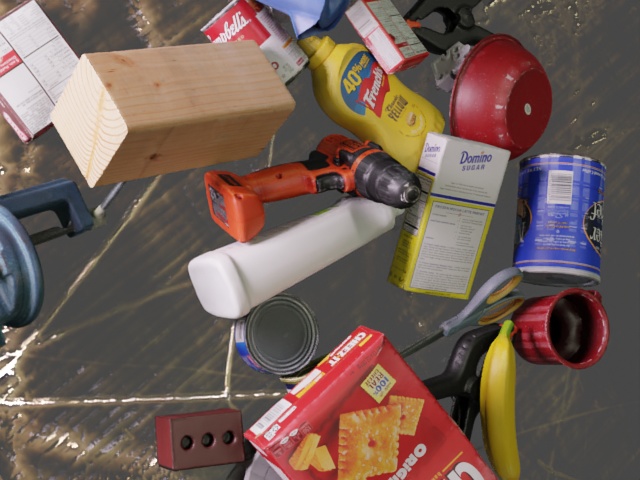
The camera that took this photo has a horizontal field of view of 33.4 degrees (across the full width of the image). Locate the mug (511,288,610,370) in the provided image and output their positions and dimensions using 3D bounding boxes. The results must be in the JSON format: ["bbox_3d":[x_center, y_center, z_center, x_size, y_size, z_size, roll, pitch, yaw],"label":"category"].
[{"bbox_3d":[0.285,0.098,1.258,0.117,0.082,0.093,-43,103,-24],"label":"mug"}]

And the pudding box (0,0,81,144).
[{"bbox_3d":[-0.282,-0.165,1.036,0.090,0.039,0.113,-41,104,-26],"label":"pudding box"}]

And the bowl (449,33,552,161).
[{"bbox_3d":[0.221,-0.156,1.237,0.161,0.055,0.162,-16,113,-41],"label":"bowl"}]

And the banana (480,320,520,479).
[{"bbox_3d":[0.206,0.194,1.197,0.069,0.037,0.198,-17,110,-48],"label":"banana"}]

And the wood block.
[{"bbox_3d":[-0.137,-0.125,1.029,0.205,0.091,0.090,-16,67,-44],"label":"wood block"}]

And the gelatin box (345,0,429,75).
[{"bbox_3d":[0.075,-0.231,1.197,0.089,0.030,0.073,55,31,3],"label":"gelatin box"}]

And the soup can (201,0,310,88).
[{"bbox_3d":[-0.067,-0.206,1.130,0.102,0.069,0.068,49,66,-14],"label":"soup can"}]

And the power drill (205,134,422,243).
[{"bbox_3d":[-0.010,-0.052,1.087,0.187,0.185,0.057,-16,112,-21],"label":"power drill"}]

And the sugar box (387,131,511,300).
[{"bbox_3d":[0.143,-0.026,1.188,0.093,0.048,0.176,9,100,-30],"label":"sugar box"}]

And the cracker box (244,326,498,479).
[{"bbox_3d":[0.056,0.219,1.063,0.164,0.072,0.213,-42,105,-13],"label":"cracker box"}]

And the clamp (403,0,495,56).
[{"bbox_3d":[0.173,-0.253,1.272,0.171,0.039,0.120,-21,90,-22],"label":"clamp"}]

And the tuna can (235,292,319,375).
[{"bbox_3d":[-0.046,0.099,1.121,0.086,0.034,0.086,4,82,-26],"label":"tuna can"}]

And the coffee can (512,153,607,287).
[{"bbox_3d":[0.282,-0.021,1.260,0.102,0.103,0.140,11,79,-25],"label":"coffee can"}]

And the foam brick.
[{"bbox_3d":[-0.119,0.198,1.062,0.078,0.051,0.053,-3,85,-27],"label":"foam brick"}]

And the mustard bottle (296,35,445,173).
[{"bbox_3d":[0.049,-0.161,1.186,0.191,0.058,0.096,41,61,-16],"label":"mustard bottle"}]

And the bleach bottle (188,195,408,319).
[{"bbox_3d":[-0.007,0.001,1.113,0.250,0.103,0.068,-25,100,-26],"label":"bleach bottle"}]

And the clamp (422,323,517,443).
[{"bbox_3d":[0.163,0.178,1.203,0.209,0.036,0.164,-42,123,-34],"label":"clamp"}]

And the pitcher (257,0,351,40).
[{"bbox_3d":[-0.070,-0.320,1.063,0.243,0.145,0.149,23,43,8],"label":"pitcher"}]

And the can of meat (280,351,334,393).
[{"bbox_3d":[0.019,0.166,1.133,0.101,0.058,0.084,-22,95,-27],"label":"can of meat"}]

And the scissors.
[{"bbox_3d":[0.157,0.084,1.203,0.201,0.096,0.016,-18,52,-28],"label":"scissors"}]
